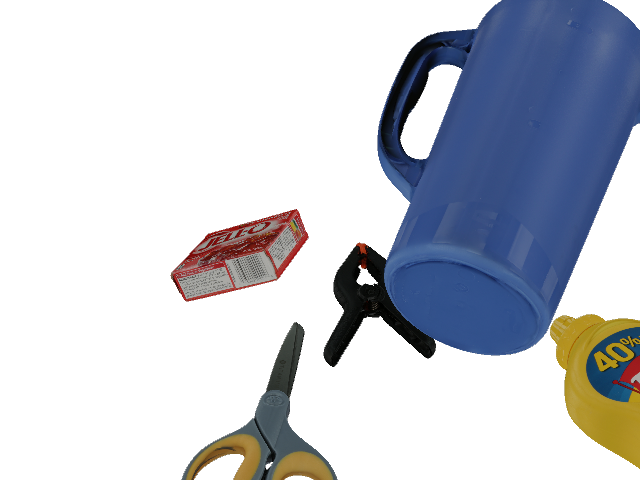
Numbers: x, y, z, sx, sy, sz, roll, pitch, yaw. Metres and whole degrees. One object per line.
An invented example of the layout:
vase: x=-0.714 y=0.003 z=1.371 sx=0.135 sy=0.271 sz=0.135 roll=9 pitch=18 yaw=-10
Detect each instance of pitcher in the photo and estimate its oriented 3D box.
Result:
pitcher: x=0.122 y=-0.050 z=0.724 sx=0.145 sy=0.242 sz=0.149 roll=45 pitch=-37 yaw=-23

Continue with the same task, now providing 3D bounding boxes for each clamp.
clamp: x=0.067 y=0.072 z=1.193 sx=0.120 sy=0.171 sz=0.039 roll=6 pitch=-43 yaw=-2

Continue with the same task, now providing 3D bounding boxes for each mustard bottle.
mustard bottle: x=0.202 y=0.095 z=0.627 sx=0.096 sy=0.058 sz=0.192 roll=-20 pitch=31 yaw=-21

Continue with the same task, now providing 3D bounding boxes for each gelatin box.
gelatin box: x=-0.063 y=0.011 z=0.836 sx=0.089 sy=0.030 sz=0.073 roll=-14 pitch=20 yaw=26

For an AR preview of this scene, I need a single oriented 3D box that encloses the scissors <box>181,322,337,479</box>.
scissors: x=-0.013 y=0.110 z=0.642 sx=0.096 sy=0.016 sz=0.201 roll=15 pitch=31 yaw=19
